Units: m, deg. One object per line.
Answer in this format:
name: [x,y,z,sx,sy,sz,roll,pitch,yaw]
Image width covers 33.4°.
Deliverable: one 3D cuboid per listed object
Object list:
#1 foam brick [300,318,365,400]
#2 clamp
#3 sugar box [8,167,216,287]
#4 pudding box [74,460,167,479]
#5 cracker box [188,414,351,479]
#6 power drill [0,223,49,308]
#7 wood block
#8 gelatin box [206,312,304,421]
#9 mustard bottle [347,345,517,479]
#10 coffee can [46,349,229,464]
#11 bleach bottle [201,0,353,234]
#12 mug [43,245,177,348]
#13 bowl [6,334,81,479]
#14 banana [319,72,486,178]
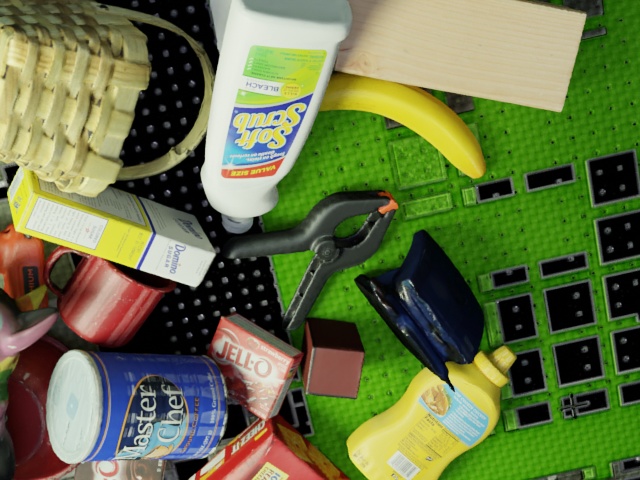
foam brick: [0.011,0.116,1.050,0.051,0.078,0.053,6,107,-7]
clamp: [-0.007,0.001,1.030,0.171,0.039,0.120,-43,124,7]
sugar box: [-0.189,-0.015,0.967,0.176,0.093,0.048,23,105,-27]
pudding box: [-0.206,0.244,1.097,0.090,0.039,0.113,10,105,-4]
cracker box: [-0.035,0.304,1.108,0.164,0.072,0.213,-42,105,10]
power drill: [-0.350,0.059,0.991,0.187,0.057,0.184,-8,114,-26]
wood block: [0.119,-0.182,0.958,0.206,0.090,0.091,9,106,-5]
gelatin box: [-0.070,0.124,1.054,0.089,0.030,0.073,29,107,19]
mustard bottle: [0.124,0.177,1.084,0.096,0.058,0.192,43,101,-15]
coffee can: [-0.172,0.157,1.010,0.140,0.103,0.103,7,109,-38]
bleach bottle: [-0.048,-0.105,0.950,0.102,0.068,0.251,4,133,-13]
mug: [-0.205,0.043,1.008,0.117,0.093,0.082,27,110,-30]
bowl: [-0.301,0.170,1.042,0.162,0.055,0.162,1,96,8]
banana: [0.074,-0.117,1.006,0.197,0.037,0.070,17,124,-6]
